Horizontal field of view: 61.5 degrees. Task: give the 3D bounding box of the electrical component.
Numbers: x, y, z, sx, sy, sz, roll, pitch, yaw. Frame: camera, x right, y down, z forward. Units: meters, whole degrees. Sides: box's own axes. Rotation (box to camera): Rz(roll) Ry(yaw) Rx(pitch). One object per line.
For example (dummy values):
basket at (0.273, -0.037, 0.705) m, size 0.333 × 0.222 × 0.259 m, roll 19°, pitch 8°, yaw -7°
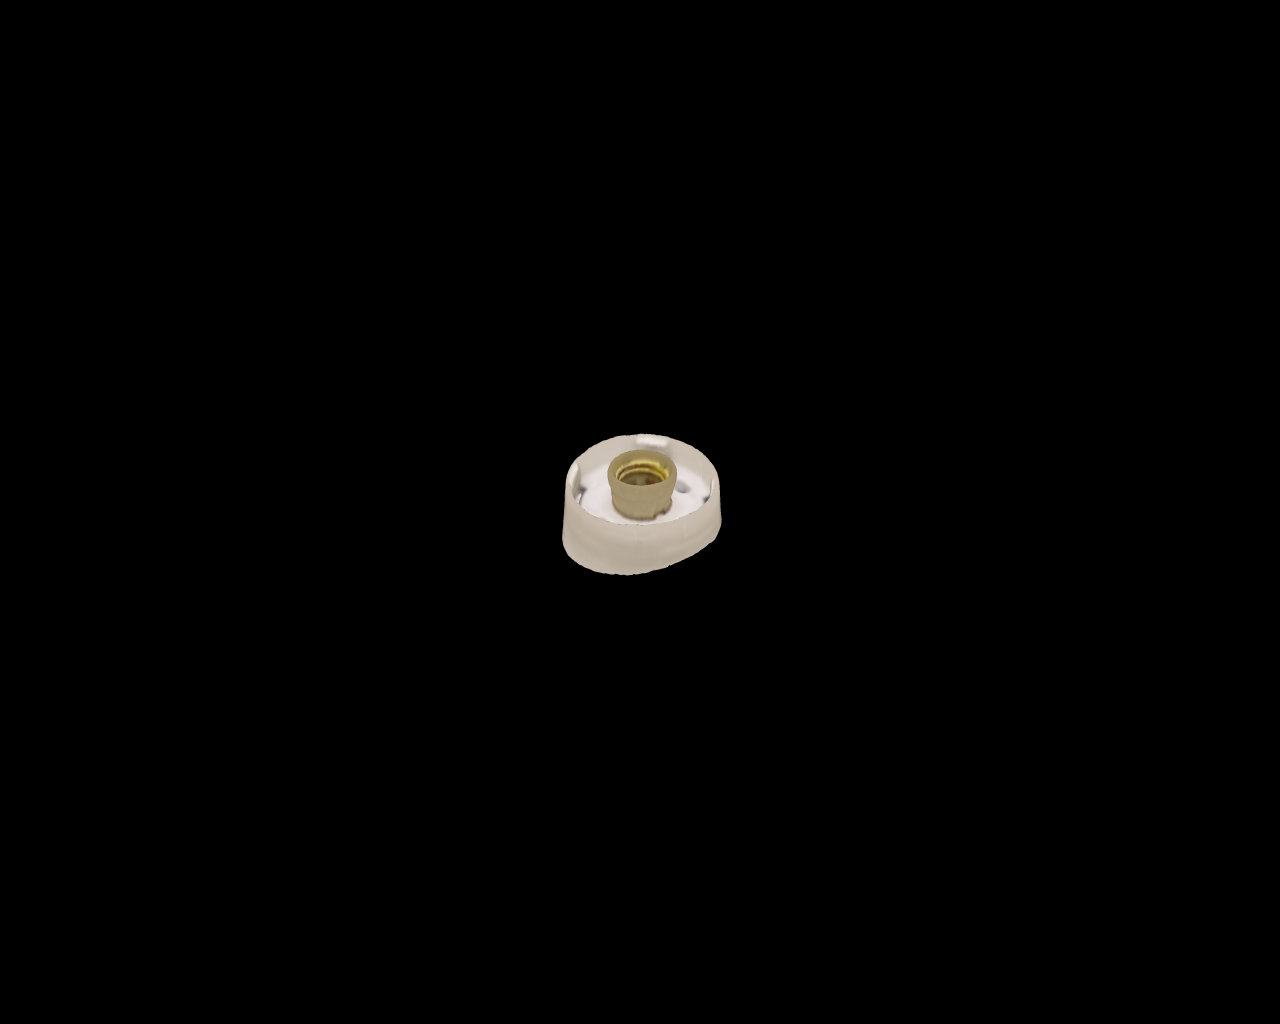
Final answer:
electrical component at (0.001, -0.003, 0.650) m, size 0.099 × 0.064 × 0.099 m, roll 0°, pitch 40°, yaw 0°
